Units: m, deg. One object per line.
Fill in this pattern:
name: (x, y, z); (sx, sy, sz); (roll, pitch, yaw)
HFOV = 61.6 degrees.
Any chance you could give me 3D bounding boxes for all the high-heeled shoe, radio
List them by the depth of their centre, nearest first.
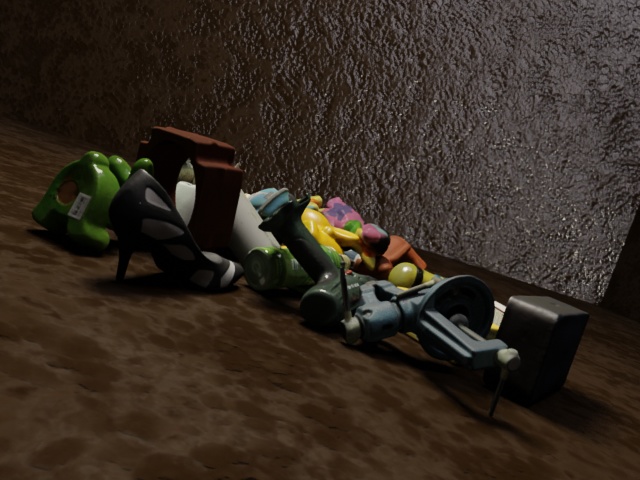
high-heeled shoe: (-0.179, -0.010, 0.731); (0.086, 0.145, 0.248); (23, 10, 32)
radio: (0.322, 0.154, 0.787); (0.073, 0.131, 0.229); (22, 7, 36)

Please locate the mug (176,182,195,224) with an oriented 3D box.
mug: (-0.278, -0.065, 1.116); (0.081, 0.107, 0.109); (20, 8, 2)

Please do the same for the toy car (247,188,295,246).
toy car: (-0.120, -0.047, 1.136); (0.103, 0.161, 0.109); (31, 54, 23)

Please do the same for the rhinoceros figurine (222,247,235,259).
rhinoceros figurine: (-0.188, -0.031, 1.084); (0.190, 0.073, 0.111); (47, -18, 54)

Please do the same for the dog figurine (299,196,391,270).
dog figurine: (0.047, -0.014, 1.191); (0.191, 0.108, 0.219); (-3, 25, -32)

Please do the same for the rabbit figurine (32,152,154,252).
rabbit figurine: (-0.321, -0.055, 0.822); (0.121, 0.159, 0.170); (10, -13, 22)

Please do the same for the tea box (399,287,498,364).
tea box: (0.200, 0.139, 0.874); (0.098, 0.068, 0.170); (14, 8, -36)

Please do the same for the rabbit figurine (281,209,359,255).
rabbit figurine: (-0.002, -0.003, 1.089); (0.162, 0.121, 0.173); (15, 31, -22)

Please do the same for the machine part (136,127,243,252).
machine part: (-0.227, -0.077, 0.899); (0.201, 0.201, 0.087); (23, 16, 39)

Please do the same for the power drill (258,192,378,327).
power drill: (0.004, 0.032, 0.835); (0.207, 0.086, 0.232); (61, 24, -1)

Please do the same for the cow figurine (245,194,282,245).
cow figurine: (-0.140, -0.043, 1.278); (0.098, 0.068, 0.167); (20, 32, -36)

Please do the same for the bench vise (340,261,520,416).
bench vise: (0.149, 0.109, 0.693); (0.224, 0.128, 0.241); (0, 15, -22)

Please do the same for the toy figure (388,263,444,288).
toy figure: (0.231, 0.105, 1.165); (0.180, 0.089, 0.082); (14, -1, -15)

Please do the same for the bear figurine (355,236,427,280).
bear figurine: (0.159, 0.071, 1.256); (0.131, 0.120, 0.196); (58, 30, -13)

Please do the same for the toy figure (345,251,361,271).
toy figure: (0.088, 0.053, 1.390); (0.155, 0.057, 0.064); (22, 45, 21)

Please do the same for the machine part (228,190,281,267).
machine part: (-0.146, -0.030, 0.960); (0.243, 0.079, 0.079); (55, 13, 8)

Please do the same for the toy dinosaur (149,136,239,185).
toy dinosaur: (-0.312, -0.134, 1.213); (0.105, 0.198, 0.471); (23, 9, 14)
